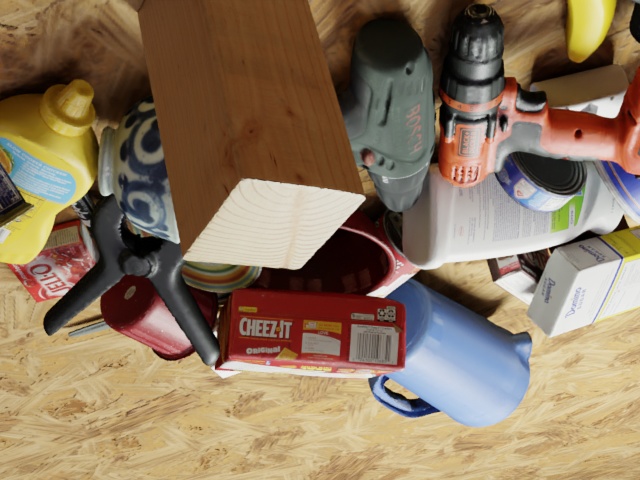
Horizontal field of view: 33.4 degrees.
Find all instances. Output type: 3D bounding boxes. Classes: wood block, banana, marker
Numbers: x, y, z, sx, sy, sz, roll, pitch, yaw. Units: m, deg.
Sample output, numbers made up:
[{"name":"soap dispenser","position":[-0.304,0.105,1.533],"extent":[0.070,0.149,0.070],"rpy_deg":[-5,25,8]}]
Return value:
[{"name":"wood block","position":[-0.051,-0.094,0.706],"extent":[0.090,0.206,0.091],"rpy_deg":[6,144,-32]},{"name":"banana","position":[0.188,-0.197,0.811],"extent":[0.070,0.037,0.197],"rpy_deg":[-15,153,30]},{"name":"marker","position":[-0.209,-0.033,0.931],"extent":[0.020,0.020,0.121],"rpy_deg":[-15,151,0]}]

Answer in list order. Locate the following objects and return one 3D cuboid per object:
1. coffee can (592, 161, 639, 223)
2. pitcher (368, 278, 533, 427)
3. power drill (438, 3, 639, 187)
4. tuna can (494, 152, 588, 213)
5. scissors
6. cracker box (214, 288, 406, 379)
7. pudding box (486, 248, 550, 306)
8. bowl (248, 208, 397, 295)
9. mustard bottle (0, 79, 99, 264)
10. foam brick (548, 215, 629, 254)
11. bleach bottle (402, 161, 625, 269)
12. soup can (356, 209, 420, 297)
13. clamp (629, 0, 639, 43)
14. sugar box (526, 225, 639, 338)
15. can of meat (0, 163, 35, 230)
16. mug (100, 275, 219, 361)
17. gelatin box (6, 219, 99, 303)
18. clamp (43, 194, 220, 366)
[{"name":"coffee can","position":[0.332,-0.093,0.981],"extent":[0.140,0.103,0.102],"rpy_deg":[-31,146,27]},{"name":"pitcher","position":[0.133,0.137,1.265],"extent":[0.145,0.149,0.242],"rpy_deg":[12,166,40]},{"name":"power drill","position":[0.190,-0.114,0.866],"extent":[0.187,0.057,0.184],"rpy_deg":[3,143,4]},{"name":"tuna can","position":[0.202,-0.068,0.984],"extent":[0.086,0.086,0.034],"rpy_deg":[3,148,-28]},{"name":"scissors","position":[-0.161,0.080,1.150],"extent":[0.202,0.016,0.096],"rpy_deg":[-23,149,16]},{"name":"cracker box","position":[-0.017,0.097,1.061],"extent":[0.164,0.072,0.214],"rpy_deg":[5,170,-8]},{"name":"pudding box","position":[0.210,0.017,1.129],"extent":[0.039,0.090,0.113],"rpy_deg":[-30,147,26]},{"name":"bowl","position":[-0.007,0.001,1.021],"extent":[0.162,0.055,0.162],"rpy_deg":[2,151,1]},{"name":"mustard bottle","position":[-0.227,-0.059,0.833],"extent":[0.096,0.058,0.192],"rpy_deg":[31,131,-20]},{"name":"foam brick","position":[0.286,-0.013,1.151],"extent":[0.078,0.051,0.053],"rpy_deg":[4,145,-30]},{"name":"bleach bottle","position":[0.206,-0.028,1.045],"extent":[0.250,0.102,0.068],"rpy_deg":[-2,-172,-22]},{"name":"soup can","position":[0.061,0.019,1.090],"extent":[0.068,0.068,0.102],"rpy_deg":[10,143,-36]},{"name":"clamp","position":[0.282,-0.204,0.826],"extent":[0.120,0.039,0.171],"rpy_deg":[-36,156,12]},{"name":"sugar box","position":[0.303,0.037,1.115],"extent":[0.175,0.048,0.093],"rpy_deg":[-10,132,-31]},{"name":"can of meat","position":[-0.276,-0.034,0.794],"extent":[0.102,0.084,0.057],"rpy_deg":[-25,-168,34]},{"name":"mug","position":[-0.170,0.061,1.056],"extent":[0.117,0.093,0.081],"rpy_deg":[10,163,40]},{"name":"gelatin box","position":[-0.245,0.022,0.999],"extent":[0.073,0.030,0.089],"rpy_deg":[-14,150,-2]},{"name":"clamp","position":[-0.149,0.021,0.947],"extent":[0.164,0.036,0.210],"rpy_deg":[16,119,-6]}]
